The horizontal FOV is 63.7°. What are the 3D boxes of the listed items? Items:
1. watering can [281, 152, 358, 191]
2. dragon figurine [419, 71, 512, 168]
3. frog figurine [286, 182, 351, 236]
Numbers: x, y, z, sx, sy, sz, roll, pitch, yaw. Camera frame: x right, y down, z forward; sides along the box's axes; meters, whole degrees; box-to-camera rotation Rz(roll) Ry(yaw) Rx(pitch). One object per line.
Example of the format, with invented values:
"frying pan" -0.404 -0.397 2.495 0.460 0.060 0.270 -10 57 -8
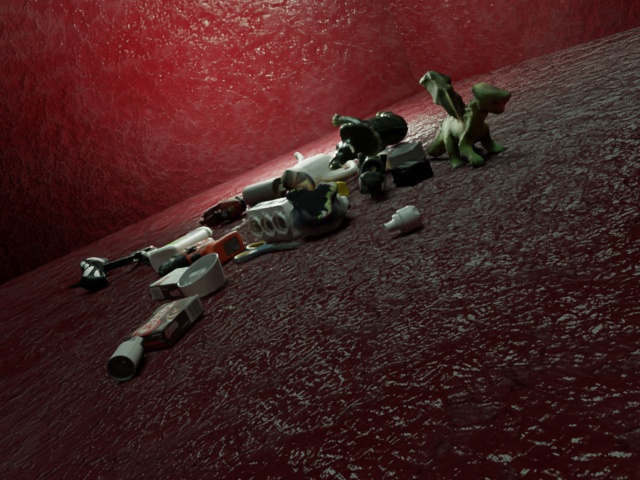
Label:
"watering can" -0.036 -0.227 1.708 0.227 0.102 0.350 -31 31 -32
"dragon figurine" 0.316 -0.297 1.235 0.123 0.240 0.412 -31 17 -13
"frog figurine" 0.004 -0.059 1.173 0.137 0.124 0.157 -32 -22 1
